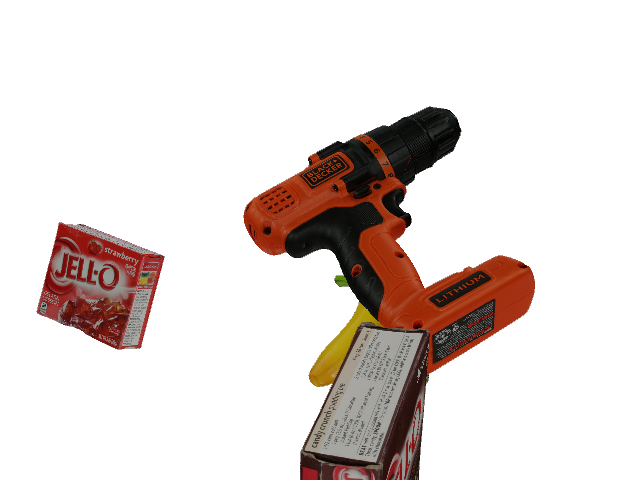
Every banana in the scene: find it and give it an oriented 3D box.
[{"bbox_3d":[0.037,0.075,0.983,0.070,0.037,0.197,-24,17,18],"label":"banana"}]

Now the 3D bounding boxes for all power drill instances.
[{"bbox_3d":[0.064,-0.007,0.755,0.184,0.057,0.188,-31,51,-15],"label":"power drill"}]

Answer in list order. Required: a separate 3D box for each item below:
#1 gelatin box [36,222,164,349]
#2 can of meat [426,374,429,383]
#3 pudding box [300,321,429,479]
[{"bbox_3d":[-0.166,0.033,0.798,0.089,0.073,0.030,19,7,29],"label":"gelatin box"},{"bbox_3d":[0.092,0.146,1.343,0.101,0.084,0.058,-12,29,-28],"label":"can of meat"},{"bbox_3d":[0.021,0.102,0.479,0.039,0.090,0.113,8,27,11],"label":"pudding box"}]
